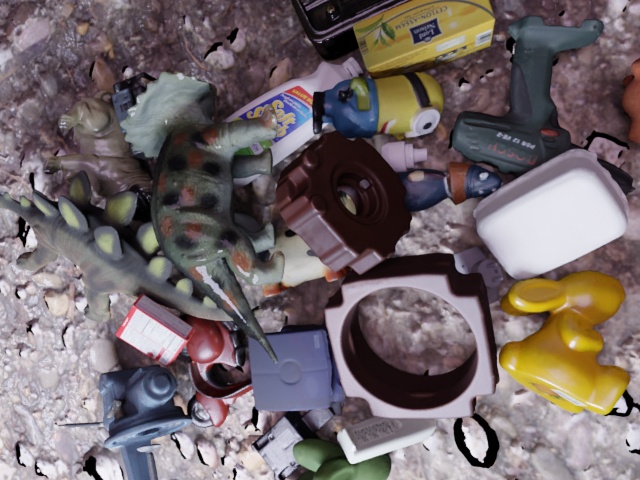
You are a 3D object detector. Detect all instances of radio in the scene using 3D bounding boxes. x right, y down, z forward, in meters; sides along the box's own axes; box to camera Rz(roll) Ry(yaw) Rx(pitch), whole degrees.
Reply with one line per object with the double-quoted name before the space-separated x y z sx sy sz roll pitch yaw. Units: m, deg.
"radio" 0.073 -0.358 0.749 0.230 0.073 0.131 -21 83 14

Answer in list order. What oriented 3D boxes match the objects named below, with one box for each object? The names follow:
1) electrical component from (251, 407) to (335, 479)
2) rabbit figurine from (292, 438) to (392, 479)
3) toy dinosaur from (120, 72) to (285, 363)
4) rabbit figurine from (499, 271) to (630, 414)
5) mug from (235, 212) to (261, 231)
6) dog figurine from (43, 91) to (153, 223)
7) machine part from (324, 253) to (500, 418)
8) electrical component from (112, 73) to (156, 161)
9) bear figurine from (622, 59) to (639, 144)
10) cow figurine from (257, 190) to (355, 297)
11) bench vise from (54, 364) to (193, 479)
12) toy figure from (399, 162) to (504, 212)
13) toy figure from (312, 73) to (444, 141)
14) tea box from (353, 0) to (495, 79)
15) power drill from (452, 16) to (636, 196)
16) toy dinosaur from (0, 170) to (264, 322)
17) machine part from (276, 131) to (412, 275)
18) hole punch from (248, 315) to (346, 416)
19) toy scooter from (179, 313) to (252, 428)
"electrical component" -0.032 0.285 0.782 0.119 0.047 0.075 -40 81 12
"rabbit figurine" 0.016 0.333 0.731 0.170 0.121 0.159 -43 123 -13
"toy dinosaur" -0.146 -0.047 0.674 0.192 0.131 0.404 -2 78 -8
"rabbit figurine" 0.308 0.110 0.676 0.162 0.121 0.173 30 81 18
"mug" -0.143 -0.011 0.783 0.081 0.107 0.109 -34 84 10
"dog figurine" -0.299 -0.127 0.841 0.191 0.121 0.172 21 98 0
"machine part" 0.119 0.123 0.695 0.202 0.087 0.200 -8 105 24
"electrical component" -0.250 -0.179 0.800 0.058 0.134 0.115 -20 83 14
"bear figurine" 0.429 -0.119 0.632 0.196 0.120 0.132 34 101 14
"cow figurine" -0.002 -0.002 0.762 0.195 0.085 0.127 -17 91 14
"bench vise" -0.261 0.293 0.773 0.223 0.129 0.241 -35 63 32
"toy figure" 0.165 -0.074 0.727 0.155 0.064 0.057 -9 79 15
"toy figure" 0.078 -0.180 0.720 0.180 0.082 0.089 0 97 -5
"tea box" 0.139 -0.273 0.719 0.170 0.098 0.068 -16 85 12
"power drill" 0.300 -0.171 0.692 0.232 0.086 0.207 13 100 16
"toy dinosaur" -0.299 0.025 0.774 0.472 0.105 0.198 27 132 4
"machine part" 0.035 -0.048 0.659 0.056 0.179 0.179 -33 80 46
"hole punch" -0.033 0.175 0.742 0.116 0.092 0.142 -9 83 38
"toy scooter" -0.141 0.184 0.797 0.135 0.075 0.183 -10 90 15
